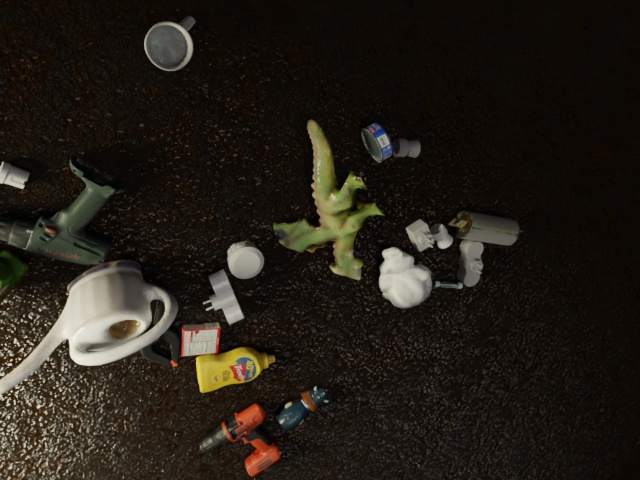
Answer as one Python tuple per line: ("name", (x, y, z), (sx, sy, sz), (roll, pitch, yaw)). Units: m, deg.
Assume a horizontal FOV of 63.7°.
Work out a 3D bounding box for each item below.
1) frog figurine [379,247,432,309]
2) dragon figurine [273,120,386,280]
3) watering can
("frog figurine", (0.219, 0.092, 1.324), (0.137, 0.126, 0.156), (-9, 128, 3))
("dragon figurine", (0.004, -0.060, 1.187), (0.242, 0.124, 0.404), (-37, 119, 5))
("watering can", (-0.460, 0.158, 1.019), (0.349, 0.229, 0.101), (-18, 135, -13))
